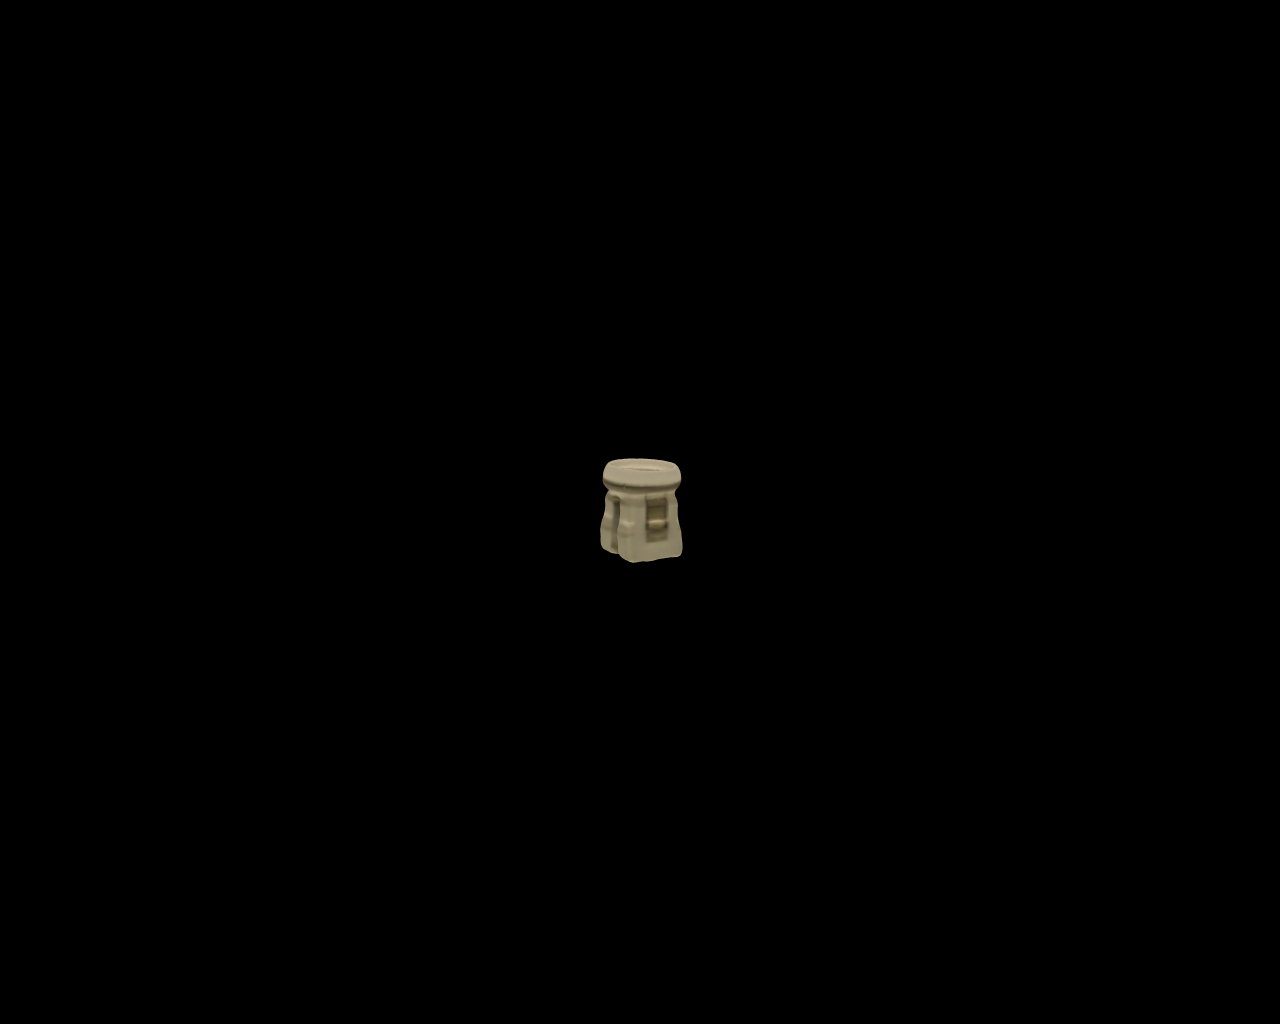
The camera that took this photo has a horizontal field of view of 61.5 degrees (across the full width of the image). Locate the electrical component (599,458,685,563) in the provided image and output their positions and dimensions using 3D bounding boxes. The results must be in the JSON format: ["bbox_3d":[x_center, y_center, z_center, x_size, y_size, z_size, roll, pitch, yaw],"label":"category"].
[{"bbox_3d":[0.001,-0.003,0.650,0.048,0.055,0.066,-6,13,-27],"label":"electrical component"}]
